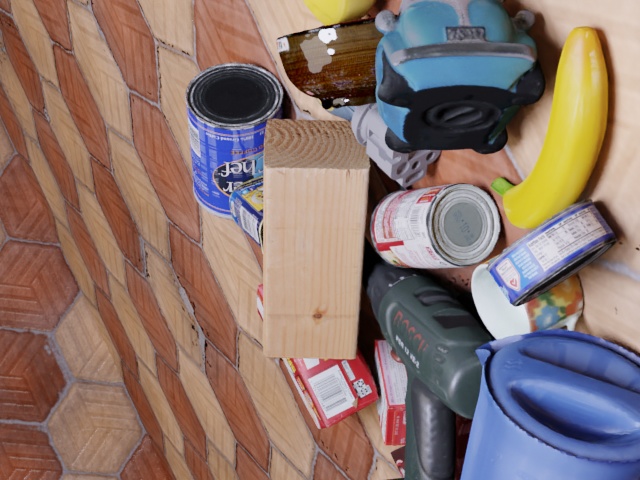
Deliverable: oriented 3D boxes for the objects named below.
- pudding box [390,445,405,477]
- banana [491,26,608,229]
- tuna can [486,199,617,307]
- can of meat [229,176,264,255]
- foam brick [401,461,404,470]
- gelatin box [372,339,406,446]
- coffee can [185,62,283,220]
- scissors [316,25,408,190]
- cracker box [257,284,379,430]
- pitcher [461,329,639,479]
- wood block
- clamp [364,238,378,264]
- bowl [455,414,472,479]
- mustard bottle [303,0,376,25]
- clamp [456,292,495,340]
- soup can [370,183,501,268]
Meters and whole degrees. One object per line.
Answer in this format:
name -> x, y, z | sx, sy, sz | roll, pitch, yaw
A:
pudding box -> 0.123, 0.251, 1.130 | 0.090, 0.039, 0.114 | 62, 158, 11
banana -> 0.157, -0.059, 0.724 | 0.070, 0.037, 0.198 | 57, 157, 20
tuna can -> 0.158, 0.010, 0.729 | 0.034, 0.086, 0.086 | 58, 158, 13
can of meat -> -0.034, -0.032, 1.108 | 0.084, 0.102, 0.057 | 42, 148, 50
foam brick -> 0.127, 0.217, 1.032 | 0.053, 0.078, 0.051 | 60, 156, 14
gelatin box -> 0.076, 0.158, 1.111 | 0.073, 0.030, 0.089 | 91, 172, -48
coffee can -> -0.090, -0.105, 1.155 | 0.103, 0.102, 0.140 | 50, 154, 33
scissors -> 0.036, -0.101, 0.987 | 0.202, 0.016, 0.096 | 66, 160, -1
cracker box -> -0.006, 0.123, 1.192 | 0.164, 0.072, 0.214 | 62, 173, 8
pitcher -> 0.165, 0.200, 0.761 | 0.149, 0.145, 0.243 | -87, 5, -57
wood block -> -0.007, 0.002, 0.973 | 0.090, 0.091, 0.206 | -91, 3, -56
clamp -> 0.015, -0.022, 1.045 | 0.039, 0.120, 0.171 | -109, 26, -60
bowl -> 0.180, 0.203, 0.903 | 0.162, 0.055, 0.162 | 34, 132, 47
mustard bottle -> 0.033, -0.234, 0.794 | 0.096, 0.058, 0.192 | 70, 158, 2
clamp -> 0.122, 0.084, 0.958 | 0.210, 0.036, 0.164 | -24, 84, 66
soup can -> 0.094, -0.011, 0.880 | 0.102, 0.068, 0.068 | -4, 110, 67
